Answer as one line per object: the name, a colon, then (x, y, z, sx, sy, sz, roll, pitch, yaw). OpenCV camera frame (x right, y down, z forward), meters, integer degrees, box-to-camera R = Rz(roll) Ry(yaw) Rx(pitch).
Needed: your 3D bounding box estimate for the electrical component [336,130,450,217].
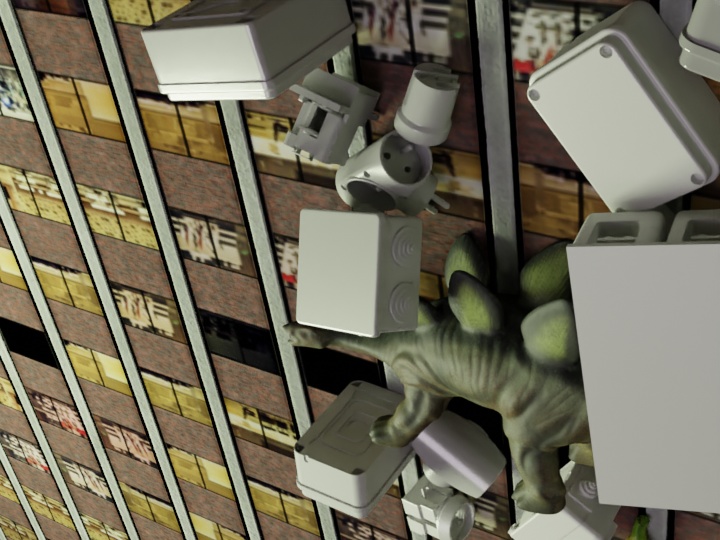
electrical component: (0.031, -0.065, 0.811, 0.079, 0.044, 0.077, 31, 158, -18)

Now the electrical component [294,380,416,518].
electrical component: (0.000, 0.163, 0.987, 0.078, 0.113, 0.057, 17, 130, 28)

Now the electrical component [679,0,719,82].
electrical component: (0.236, -0.127, 0.567, 0.113, 0.078, 0.057, 27, 135, 19)

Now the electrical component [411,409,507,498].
electrical component: (0.082, 0.173, 0.981, 0.077, 0.044, 0.079, 39, 140, 5)

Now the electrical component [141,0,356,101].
electrical component: (-0.078, -0.167, 0.765, 0.109, 0.109, 0.056, 6, 125, 36)

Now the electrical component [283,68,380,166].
electrical component: (-0.023, -0.111, 0.788, 0.042, 0.081, 0.063, 29, 103, 18)

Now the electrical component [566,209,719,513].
electrical component: (0.199, 0.057, 0.676, 0.105, 0.060, 0.186, -1, 115, 25)

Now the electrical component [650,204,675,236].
electrical component: (0.203, -0.019, 0.719, 0.046, 0.040, 0.040, 48, 140, 4)

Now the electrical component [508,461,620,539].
electrical component: (0.183, 0.206, 0.914, 0.061, 0.061, 0.096, 39, 140, 5)

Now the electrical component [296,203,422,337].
electrical component: (0.000, 0.000, 0.800, 0.100, 0.048, 0.099, 7, 97, 47)

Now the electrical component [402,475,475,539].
electrical component: (0.077, 0.234, 1.039, 0.055, 0.048, 0.066, 16, 134, 39)

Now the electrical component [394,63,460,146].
electrical component: (0.049, -0.117, 0.759, 0.040, 0.040, 0.046, 30, 133, 15)

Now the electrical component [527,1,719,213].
electrical component: (0.168, -0.096, 0.665, 0.113, 0.057, 0.078, 51, 140, -10)
